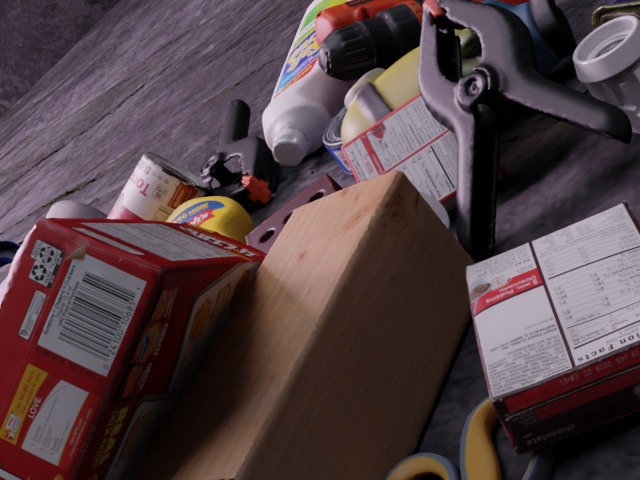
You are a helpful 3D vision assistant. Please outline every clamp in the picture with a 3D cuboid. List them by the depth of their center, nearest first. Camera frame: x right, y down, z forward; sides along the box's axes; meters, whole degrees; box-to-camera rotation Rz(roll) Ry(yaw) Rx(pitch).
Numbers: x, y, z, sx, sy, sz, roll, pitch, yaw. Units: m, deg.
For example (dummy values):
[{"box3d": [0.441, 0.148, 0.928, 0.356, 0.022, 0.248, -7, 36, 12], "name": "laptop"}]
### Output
[{"box3d": [0.111, -0.088, 0.632, 0.120, 0.039, 0.171, -30, 61, 29], "name": "clamp"}, {"box3d": [-0.090, -0.071, 1.032, 0.164, 0.036, 0.210, -56, 26, -12], "name": "clamp"}]

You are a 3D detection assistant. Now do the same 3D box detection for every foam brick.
[{"box3d": [-0.005, 0.001, 0.747, 0.078, 0.051, 0.053, -38, 23, 8], "name": "foam brick"}]

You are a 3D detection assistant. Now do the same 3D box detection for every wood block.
[{"box3d": [-0.001, 0.072, 0.558, 0.090, 0.090, 0.205, -19, 31, 43], "name": "wood block"}]

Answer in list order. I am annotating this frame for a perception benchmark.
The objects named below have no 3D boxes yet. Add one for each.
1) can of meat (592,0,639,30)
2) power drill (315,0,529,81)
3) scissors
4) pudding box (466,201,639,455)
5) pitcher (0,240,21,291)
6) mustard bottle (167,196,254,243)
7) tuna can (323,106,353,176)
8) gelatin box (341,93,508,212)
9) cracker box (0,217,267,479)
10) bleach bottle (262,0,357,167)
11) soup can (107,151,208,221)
[{"box3d": [0.227, -0.142, 0.628, 0.084, 0.057, 0.102, -45, 23, -16], "name": "can of meat"}, {"box3d": [0.061, -0.171, 0.880, 0.184, 0.057, 0.188, -16, 17, -16], "name": "power drill"}, {"box3d": [0.058, 0.138, 0.434, 0.096, 0.016, 0.201, -27, 25, 27], "name": "scissors"}, {"box3d": [0.117, 0.037, 0.485, 0.090, 0.039, 0.113, -23, 28, 13], "name": "pudding box"}, {"box3d": [-0.259, 0.126, 0.821, 0.243, 0.145, 0.149, -46, 25, -3], "name": "pitcher"}, {"box3d": [-0.097, 0.012, 0.869, 0.096, 0.058, 0.191, -37, 22, 11], "name": "mustard bottle"}, {"box3d": [0.044, -0.093, 0.864, 0.086, 0.033, 0.086, -34, 23, 17], "name": "tuna can"}, {"box3d": [0.067, -0.052, 0.704, 0.089, 0.073, 0.030, -34, -21, 21], "name": "gelatin box"}, {"box3d": [-0.108, 0.073, 0.560, 0.213, 0.072, 0.164, -3, -63, -80], "name": "cracker box"}, {"box3d": [0.006, -0.159, 1.014, 0.103, 0.068, 0.250, -26, 29, 34], "name": "bleach bottle"}, {"box3d": [-0.155, -0.021, 0.974, 0.102, 0.068, 0.068, -59, 21, 7], "name": "soup can"}]
